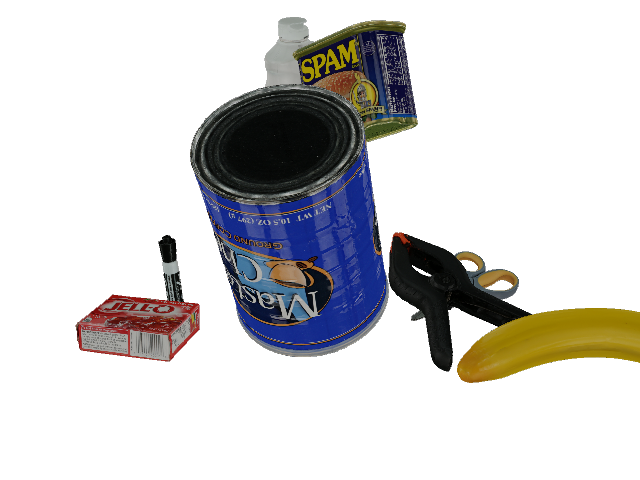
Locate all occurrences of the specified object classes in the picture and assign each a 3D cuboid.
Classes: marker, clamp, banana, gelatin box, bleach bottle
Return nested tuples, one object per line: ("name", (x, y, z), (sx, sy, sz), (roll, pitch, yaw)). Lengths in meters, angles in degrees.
("marker", (-0.164, 0.051, 1.189), (0.020, 0.121, 0.020), (-4, 23, 2))
("clamp", (0.129, 0.052, 1.032), (0.120, 0.039, 0.171), (-4, 44, -27))
("banana", (0.195, 0.078, 0.788), (0.197, 0.037, 0.069), (2, 33, -5))
("gelatin box", (-0.162, 0.076, 0.952), (0.089, 0.030, 0.073), (6, 19, 14))
("bleach bottle", (-0.032, -0.109, 1.136), (0.068, 0.251, 0.102), (19, 32, 36))

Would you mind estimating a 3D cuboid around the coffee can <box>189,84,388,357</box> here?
("coffee can", (-0.015, -0.010, 0.661), (0.103, 0.102, 0.140), (0, -43, 11))

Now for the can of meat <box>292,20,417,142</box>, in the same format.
("can of meat", (0.029, -0.126, 0.884), (0.057, 0.084, 0.102), (-6, -5, -42))

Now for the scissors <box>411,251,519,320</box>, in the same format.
("scissors", (0.158, 0.053, 1.294), (0.201, 0.016, 0.096), (-8, 39, -37))
